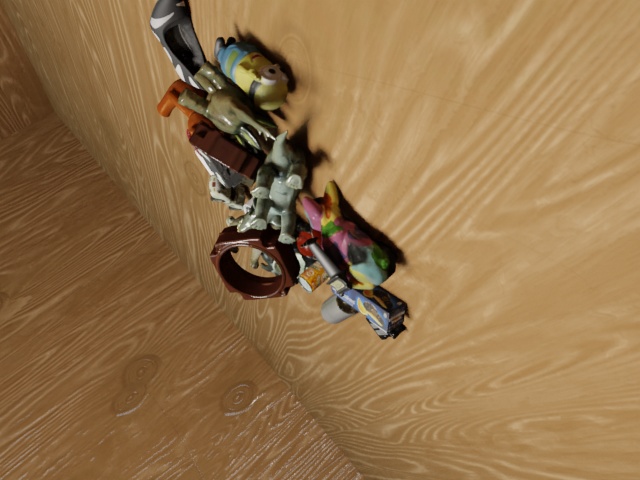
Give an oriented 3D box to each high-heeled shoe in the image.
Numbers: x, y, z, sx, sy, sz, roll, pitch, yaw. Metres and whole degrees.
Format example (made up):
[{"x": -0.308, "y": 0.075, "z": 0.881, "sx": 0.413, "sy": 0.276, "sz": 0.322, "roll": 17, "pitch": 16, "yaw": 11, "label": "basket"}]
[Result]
[{"x": -0.299, "y": -0.436, "z": 1.200, "sx": 0.145, "sy": 0.086, "sz": 0.248, "roll": 48, "pitch": 163, "yaw": 1, "label": "high-heeled shoe"}]

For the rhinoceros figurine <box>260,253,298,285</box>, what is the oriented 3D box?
[{"x": -0.137, "y": 0.069, "z": 1.675, "sx": 0.190, "sy": 0.073, "sz": 0.112, "roll": 58, "pitch": 159, "yaw": -15, "label": "rhinoceros figurine"}]

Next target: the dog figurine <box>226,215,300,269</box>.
[{"x": -0.152, "y": -0.037, "z": 1.445, "sx": 0.172, "sy": 0.121, "sz": 0.190, "roll": 38, "pitch": 129, "yaw": -13, "label": "dog figurine"}]

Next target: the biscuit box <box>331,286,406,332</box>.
[{"x": 0.111, "y": 0.137, "z": 1.292, "sx": 0.203, "sy": 0.063, "sz": 0.059, "roll": 32, "pitch": 134, "yaw": 40, "label": "biscuit box"}]

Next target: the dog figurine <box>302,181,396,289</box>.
[{"x": 0.052, "y": -0.013, "z": 1.135, "sx": 0.192, "sy": 0.108, "sz": 0.219, "roll": 8, "pitch": 130, "yaw": 61, "label": "dog figurine"}]

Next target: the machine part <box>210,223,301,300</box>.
[{"x": -0.167, "y": 0.058, "z": 1.390, "sx": 0.202, "sy": 0.087, "sz": 0.200, "roll": -8, "pitch": 124, "yaw": 20, "label": "machine part"}]

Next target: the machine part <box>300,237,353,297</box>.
[{"x": 0.016, "y": 0.054, "z": 1.117, "sx": 0.139, "sy": 0.039, "sz": 0.084, "roll": 52, "pitch": 162, "yaw": 7, "label": "machine part"}]

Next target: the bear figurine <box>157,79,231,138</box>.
[{"x": -0.309, "y": -0.300, "z": 1.332, "sx": 0.132, "sy": 0.120, "sz": 0.196, "roll": -46, "pitch": 63, "yaw": 44, "label": "bear figurine"}]

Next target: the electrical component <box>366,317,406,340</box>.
[{"x": 0.156, "y": 0.208, "z": 1.352, "sx": 0.074, "sy": 0.048, "sz": 0.119, "roll": 55, "pitch": 157, "yaw": -7, "label": "electrical component"}]

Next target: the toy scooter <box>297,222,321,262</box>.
[{"x": -0.003, "y": -0.004, "z": 1.295, "sx": 0.184, "sy": 0.075, "sz": 0.135, "roll": 16, "pitch": 139, "yaw": 51, "label": "toy scooter"}]

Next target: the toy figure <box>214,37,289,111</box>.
[{"x": -0.132, "y": -0.324, "z": 1.041, "sx": 0.180, "sy": 0.082, "sz": 0.089, "roll": 40, "pitch": 151, "yaw": 23, "label": "toy figure"}]

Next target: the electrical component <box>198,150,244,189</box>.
[{"x": -0.251, "y": -0.196, "z": 1.368, "sx": 0.115, "sy": 0.058, "sz": 0.134, "roll": 44, "pitch": 168, "yaw": 43, "label": "electrical component"}]

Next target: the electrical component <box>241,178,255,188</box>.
[{"x": -0.207, "y": -0.186, "z": 1.461, "sx": 0.078, "sy": 0.045, "sz": 0.102, "roll": 21, "pitch": 158, "yaw": -1, "label": "electrical component"}]

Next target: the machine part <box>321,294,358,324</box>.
[{"x": 0.059, "y": 0.178, "z": 1.456, "sx": 0.079, "sy": 0.079, "sz": 0.243, "roll": 50, "pitch": 157, "yaw": 5, "label": "machine part"}]

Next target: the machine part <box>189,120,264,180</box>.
[{"x": -0.206, "y": -0.199, "z": 1.205, "sx": 0.179, "sy": 0.056, "sz": 0.179, "roll": 32, "pitch": -175, "yaw": -3, "label": "machine part"}]

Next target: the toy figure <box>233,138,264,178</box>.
[{"x": -0.193, "y": -0.214, "z": 1.362, "sx": 0.155, "sy": 0.058, "sz": 0.064, "roll": 43, "pitch": 128, "yaw": 29, "label": "toy figure"}]

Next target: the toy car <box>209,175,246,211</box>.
[{"x": -0.257, "y": -0.133, "z": 1.520, "sx": 0.201, "sy": 0.056, "sz": 0.073, "roll": 29, "pitch": -122, "yaw": -72, "label": "toy car"}]

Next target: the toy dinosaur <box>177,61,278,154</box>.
[{"x": -0.186, "y": -0.271, "z": 1.119, "sx": 0.198, "sy": 0.105, "sz": 0.472, "roll": 34, "pitch": -173, "yaw": -22, "label": "toy dinosaur"}]

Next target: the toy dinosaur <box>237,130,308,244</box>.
[{"x": -0.086, "y": -0.135, "z": 1.186, "sx": 0.131, "sy": 0.192, "sz": 0.404, "roll": 11, "pitch": 139, "yaw": -12, "label": "toy dinosaur"}]
